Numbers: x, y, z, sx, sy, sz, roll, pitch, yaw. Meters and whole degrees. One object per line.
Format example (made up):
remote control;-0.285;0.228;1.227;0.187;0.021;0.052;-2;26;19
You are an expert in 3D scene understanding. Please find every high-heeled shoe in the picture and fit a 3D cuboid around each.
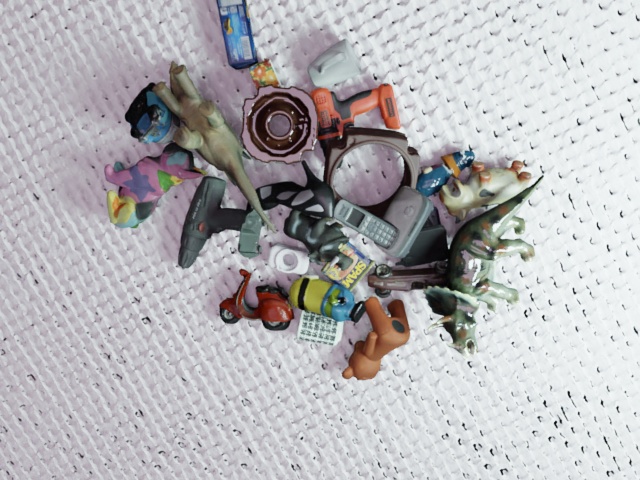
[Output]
high-heeled shoe;-0.066;-0.069;1.186;0.249;0.086;0.145;-34;75;41

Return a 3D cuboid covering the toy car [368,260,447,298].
toy car;0.212;0.095;1.243;0.202;0.053;0.089;-4;139;1

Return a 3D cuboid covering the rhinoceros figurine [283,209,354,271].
rhinoceros figurine;-0.002;-0.004;1.211;0.190;0.073;0.112;34;89;22

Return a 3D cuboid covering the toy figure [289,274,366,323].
toy figure;0.013;0.136;1.224;0.180;0.089;0.082;24;131;27

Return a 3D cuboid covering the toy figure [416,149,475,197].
toy figure;0.279;-0.155;1.215;0.154;0.064;0.058;-36;59;3

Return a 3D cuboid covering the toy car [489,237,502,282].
toy car;0.373;0.043;1.243;0.074;0.056;0.201;5;99;1

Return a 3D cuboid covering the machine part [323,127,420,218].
machine part;0.109;-0.139;1.181;0.201;0.087;0.200;4;115;-6

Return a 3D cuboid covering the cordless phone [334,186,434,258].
cordless phone;0.131;-0.061;1.135;0.184;0.089;0.146;30;101;10

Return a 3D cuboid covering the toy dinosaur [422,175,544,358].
toy dinosaur;0.339;0.039;1.151;0.192;0.131;0.404;12;93;-14

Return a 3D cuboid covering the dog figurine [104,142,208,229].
dog figurine;-0.368;-0.123;1.225;0.219;0.108;0.191;-3;98;0

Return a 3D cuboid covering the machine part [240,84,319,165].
machine part;-0.086;-0.247;1.157;0.179;0.056;0.179;0;100;-3

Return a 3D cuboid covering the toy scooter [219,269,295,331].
toy scooter;-0.148;0.139;1.274;0.184;0.075;0.135;7;98;6

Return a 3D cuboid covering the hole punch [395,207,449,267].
hole punch;0.231;-0.007;1.235;0.142;0.092;0.115;-13;131;4

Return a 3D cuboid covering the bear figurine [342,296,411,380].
bear figurine;0.126;0.241;1.271;0.120;0.132;0.195;8;135;-32

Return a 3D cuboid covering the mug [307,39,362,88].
mug;0.026;-0.375;1.171;0.107;0.109;0.080;-24;102;20

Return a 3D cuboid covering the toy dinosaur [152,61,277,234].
toy dinosaur;-0.222;-0.211;1.137;0.105;0.198;0.472;-33;64;7

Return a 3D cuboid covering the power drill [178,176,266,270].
power drill;-0.226;-0.020;1.219;0.208;0.086;0.232;17;96;37

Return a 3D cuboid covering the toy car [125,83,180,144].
toy car;-0.362;-0.268;1.195;0.109;0.162;0.102;-46;134;16

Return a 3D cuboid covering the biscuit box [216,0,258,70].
biscuit box;-0.185;-0.481;1.180;0.059;0.063;0.202;-9;99;3

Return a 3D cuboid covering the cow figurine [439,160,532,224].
cow figurine;0.360;-0.107;1.201;0.195;0.086;0.127;-5;127;-9
